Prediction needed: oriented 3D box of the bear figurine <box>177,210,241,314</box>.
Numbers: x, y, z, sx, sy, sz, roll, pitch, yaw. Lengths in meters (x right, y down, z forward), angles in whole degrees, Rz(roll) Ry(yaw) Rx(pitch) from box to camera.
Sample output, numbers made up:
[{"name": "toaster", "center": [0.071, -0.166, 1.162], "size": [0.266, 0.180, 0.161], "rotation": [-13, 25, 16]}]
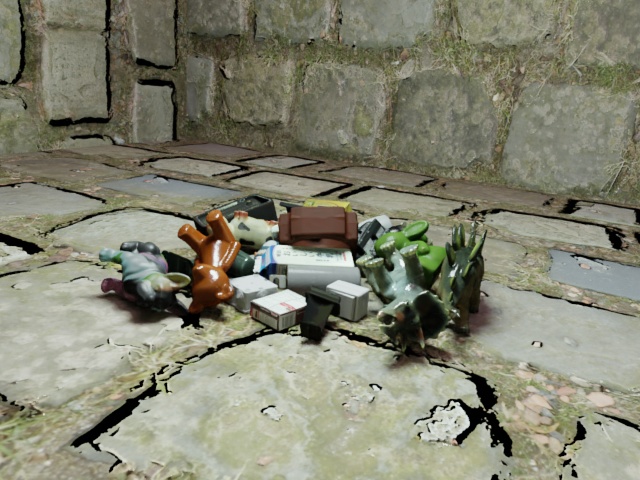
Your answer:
[{"name": "bear figurine", "center": [-0.241, 0.050, 1.142], "size": [0.120, 0.131, 0.196], "rotation": [-22, 32, 20]}]

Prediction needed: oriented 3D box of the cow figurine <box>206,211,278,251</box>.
[{"name": "cow figurine", "center": [-0.223, -0.016, 1.500], "size": [0.195, 0.127, 0.085], "rotation": [15, -8, -25]}]

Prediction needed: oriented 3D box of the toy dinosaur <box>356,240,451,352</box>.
[{"name": "toy dinosaur", "center": [0.170, 0.107, 1.141], "size": [0.131, 0.192, 0.405], "rotation": [-21, 4, 4]}]

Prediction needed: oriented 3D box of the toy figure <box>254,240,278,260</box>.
[{"name": "toy figure", "center": [-0.141, 0.043, 1.419], "size": [0.064, 0.057, 0.154], "rotation": [-31, 6, 21]}]

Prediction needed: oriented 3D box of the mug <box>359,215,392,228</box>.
[{"name": "mug", "center": [0.164, -0.035, 1.722], "size": [0.107, 0.080, 0.110], "rotation": [-13, 25, -20]}]

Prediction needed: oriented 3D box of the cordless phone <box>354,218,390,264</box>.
[{"name": "cordless phone", "center": [0.103, 0.018, 1.540], "size": [0.184, 0.088, 0.146], "rotation": [-14, 34, 51]}]

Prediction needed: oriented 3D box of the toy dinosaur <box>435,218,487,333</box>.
[{"name": "toy dinosaur", "center": [0.327, 0.067, 1.219], "size": [0.105, 0.198, 0.471], "rotation": [12, 19, 13]}]

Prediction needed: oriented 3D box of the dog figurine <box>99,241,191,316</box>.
[{"name": "dog figurine", "center": [-0.349, 0.084, 1.141], "size": [0.219, 0.108, 0.191], "rotation": [17, 17, 22]}]

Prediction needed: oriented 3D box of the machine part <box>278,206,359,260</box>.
[{"name": "machine part", "center": [-0.003, -0.004, 1.376], "size": [0.202, 0.087, 0.200], "rotation": [0, -25, 1]}]

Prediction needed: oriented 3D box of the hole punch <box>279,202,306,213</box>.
[{"name": "hole punch", "center": [-0.052, -0.058, 1.554], "size": [0.142, 0.092, 0.115], "rotation": [10, 5, 39]}]

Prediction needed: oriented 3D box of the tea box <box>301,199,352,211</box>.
[{"name": "tea box", "center": [0.022, -0.069, 1.702], "size": [0.170, 0.098, 0.068], "rotation": [10, 40, 37]}]

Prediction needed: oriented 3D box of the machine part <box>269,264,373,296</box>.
[{"name": "machine part", "center": [0.005, 0.096, 1.236], "size": [0.243, 0.079, 0.079], "rotation": [3, 17, -6]}]

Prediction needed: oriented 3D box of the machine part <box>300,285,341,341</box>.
[{"name": "machine part", "center": [-0.003, 0.144, 1.074], "size": [0.084, 0.039, 0.139], "rotation": [28, 34, 2]}]

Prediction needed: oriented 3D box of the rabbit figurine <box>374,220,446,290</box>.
[{"name": "rabbit figurine", "center": [0.221, 0.025, 1.307], "size": [0.170, 0.121, 0.159], "rotation": [29, 65, 19]}]

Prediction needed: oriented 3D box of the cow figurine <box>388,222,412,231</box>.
[{"name": "cow figurine", "center": [0.216, -0.005, 1.603], "size": [0.167, 0.098, 0.068], "rotation": [-4, 25, -29]}]

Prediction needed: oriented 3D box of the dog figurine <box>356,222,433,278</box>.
[{"name": "dog figurine", "center": [0.206, 0.070, 1.404], "size": [0.172, 0.121, 0.190], "rotation": [35, 57, 18]}]

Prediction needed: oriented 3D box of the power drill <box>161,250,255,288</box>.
[{"name": "power drill", "center": [-0.290, 0.051, 1.324], "size": [0.232, 0.086, 0.207], "rotation": [19, 14, 33]}]

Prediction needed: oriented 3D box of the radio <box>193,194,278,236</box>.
[{"name": "radio", "center": [-0.255, -0.063, 1.604], "size": [0.229, 0.073, 0.131], "rotation": [-22, 26, -25]}]
